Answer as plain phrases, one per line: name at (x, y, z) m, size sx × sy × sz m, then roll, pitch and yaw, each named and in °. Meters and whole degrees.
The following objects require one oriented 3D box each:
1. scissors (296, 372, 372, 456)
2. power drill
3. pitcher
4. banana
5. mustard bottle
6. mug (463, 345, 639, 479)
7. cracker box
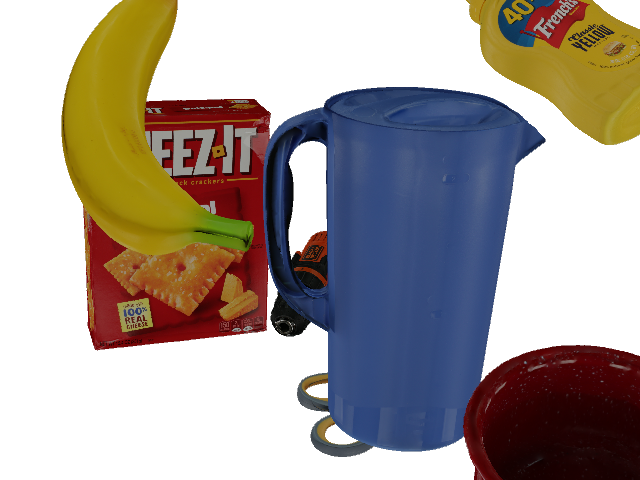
scissors at (0.077, 0.151, 0.896) m, size 0.202 × 0.016 × 0.096 m, roll 8°, pitch 39°, yaw 6°
power drill at (0.051, 0.049, 1.141) m, size 0.188 × 0.057 × 0.184 m, roll 4°, pitch 30°, yaw 14°
pitcher at (0.053, 0.019, 0.744) m, size 0.149 × 0.243 × 0.144 m, roll 17°, pitch 24°, yaw 36°
banana at (-0.085, -0.056, 0.492) m, size 0.069 × 0.037 × 0.198 m, roll -5°, pitch 46°, yaw -17°
mustard bottle at (0.181, -0.152, 0.819) m, size 0.096 × 0.058 × 0.192 m, roll -34°, pitch 55°, yaw -20°
mug at (0.109, 0.100, 0.389) m, size 0.117 × 0.081 × 0.093 m, roll 5°, pitch 36°, yaw 9°
cracker box at (-0.130, -0.016, 0.966) m, size 0.164 × 0.214 × 0.072 m, roll -4°, pitch 19°, yaw -18°
